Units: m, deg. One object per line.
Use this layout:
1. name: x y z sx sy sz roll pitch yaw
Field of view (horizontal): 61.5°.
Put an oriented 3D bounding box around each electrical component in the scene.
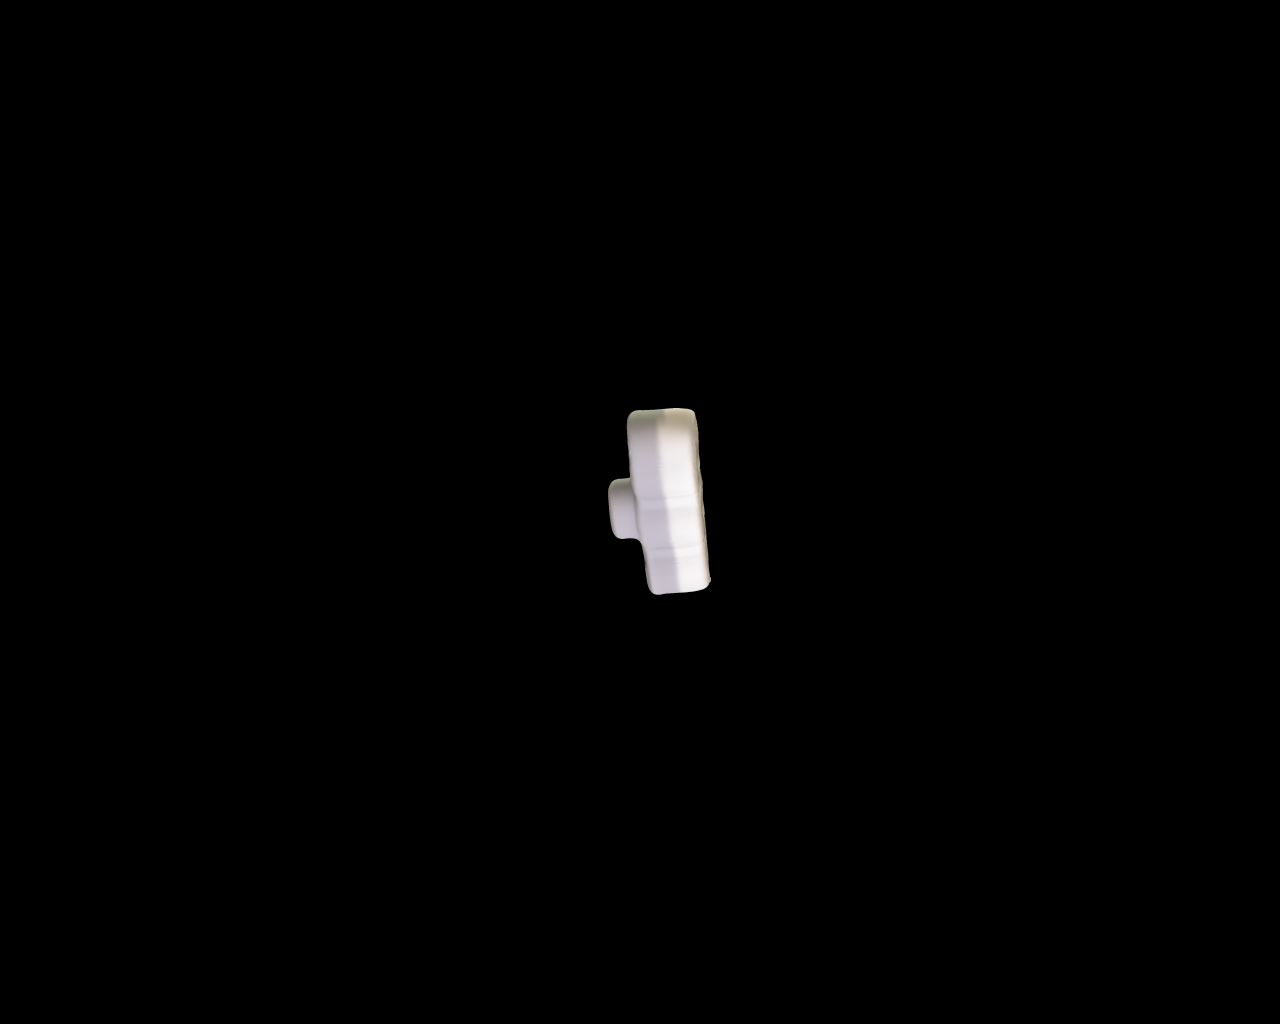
1. electrical component: 0.001 -0.003 0.650 0.074 0.052 0.138 -4 -43 4
